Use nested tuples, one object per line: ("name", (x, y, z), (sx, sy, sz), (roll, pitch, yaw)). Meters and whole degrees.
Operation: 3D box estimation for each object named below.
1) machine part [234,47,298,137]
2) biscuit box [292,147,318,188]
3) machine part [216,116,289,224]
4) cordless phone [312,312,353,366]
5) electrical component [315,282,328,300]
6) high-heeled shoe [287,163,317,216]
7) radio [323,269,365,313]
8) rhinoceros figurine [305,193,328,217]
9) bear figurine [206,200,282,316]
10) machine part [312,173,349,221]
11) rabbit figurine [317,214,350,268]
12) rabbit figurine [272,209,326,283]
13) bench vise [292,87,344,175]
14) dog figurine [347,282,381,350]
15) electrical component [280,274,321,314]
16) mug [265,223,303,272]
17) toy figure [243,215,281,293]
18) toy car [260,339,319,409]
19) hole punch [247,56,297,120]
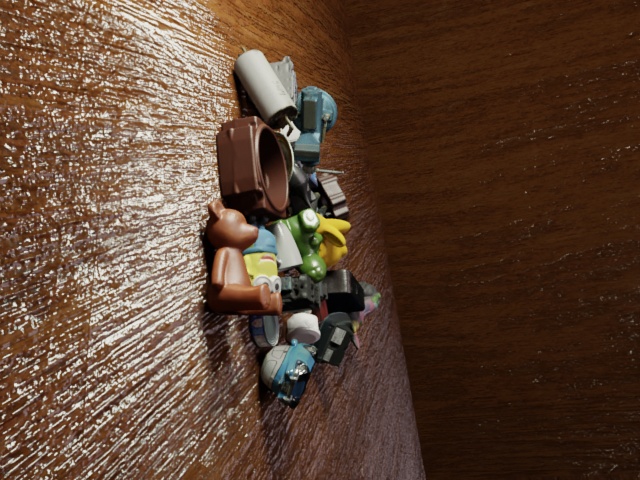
("machine part", (-0.120, -0.331, 1.184), (0.243, 0.079, 0.079), (60, 8, 18))
("biscuit box", (-0.063, -0.193, 1.480), (0.202, 0.063, 0.059), (35, 47, -71))
("machine part", (-0.133, -0.141, 1.124), (0.201, 0.087, 0.201), (25, 56, -73))
("cordless phone", (0.033, 0.250, 1.483), (0.184, 0.089, 0.146), (-78, -170, -75))
("electrical component", (-0.029, 0.131, 1.398), (0.119, 0.075, 0.048), (36, 47, -66))
("high-heeled shoe", (-0.071, -0.141, 1.377), (0.145, 0.086, 0.249), (60, -7, -15))
("radio", (0.049, 0.154, 1.568), (0.229, 0.131, 0.073), (50, 36, -64))
("rhinoceros figurine", (-0.015, -0.051, 1.562), (0.190, 0.073, 0.112), (64, 20, -48))
("bear figurine", (-0.135, 0.031, 0.933), (0.120, 0.132, 0.196), (58, 32, -69))
("machine part", (0.029, -0.117, 1.640), (0.179, 0.056, 0.179), (56, -22, 36))
("rabbit figurine", (-0.003, -0.004, 1.432), (0.173, 0.163, 0.122), (64, 33, -37))
("rabbit figurine", (-0.044, 0.033, 1.314), (0.159, 0.121, 0.170), (106, -38, -75))
("bench vise", (-0.013, -0.292, 1.381), (0.241, 0.129, 0.223), (-76, 158, -61))
("dog figurine", (0.116, 0.242, 1.709), (0.219, 0.192, 0.108), (-105, -176, -58))
("electrical component", (-0.068, 0.116, 1.162), (0.134, 0.115, 0.058), (54, 28, -65))
("mug", (-0.097, 0.017, 1.205), (0.109, 0.081, 0.107), (4, 67, -69))
("toy figure", (-0.123, 0.045, 1.059), (0.089, 0.082, 0.180), (127, -44, -59))
("toy car", (-0.069, 0.266, 1.090), (0.161, 0.103, 0.109), (-36, 145, -76))
("hole punch", (-0.111, -0.360, 1.303), (0.092, 0.116, 0.142), (69, 17, -66))
